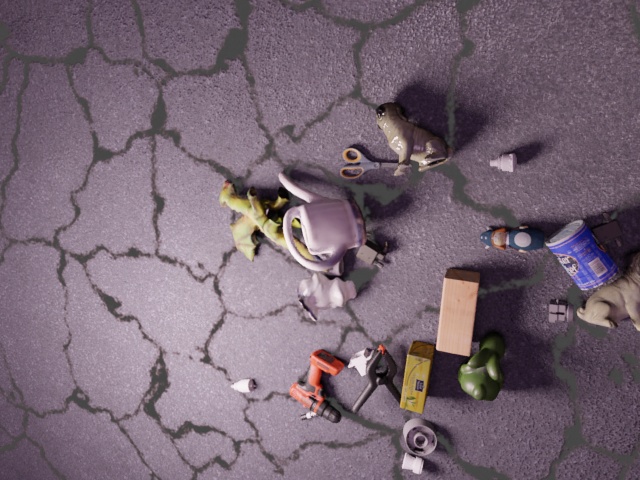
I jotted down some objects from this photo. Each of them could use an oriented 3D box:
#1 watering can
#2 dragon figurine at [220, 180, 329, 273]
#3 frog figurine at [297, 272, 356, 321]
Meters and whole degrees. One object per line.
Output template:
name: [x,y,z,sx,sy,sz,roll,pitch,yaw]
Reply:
watering can: [0.004,-0.072,1.428,0.225,0.355,0.101,-8,-35,-9]
dragon figurine: [-0.164,-0.022,1.542,0.239,0.412,0.124,-39,-6,42]
frog figurine: [0.019,0.148,1.502,0.159,0.135,0.125,-32,28,-2]
